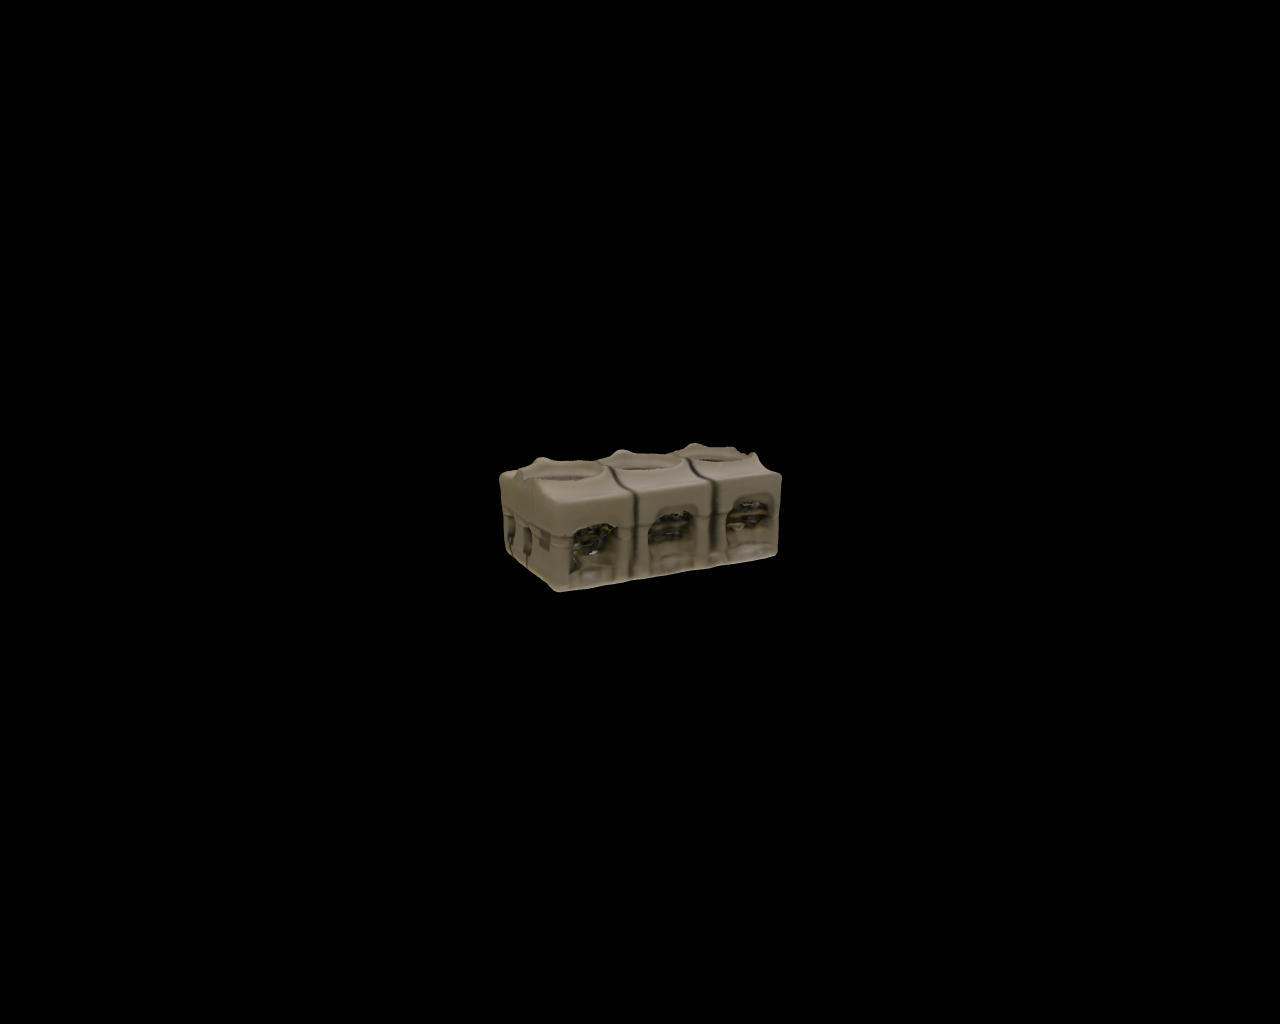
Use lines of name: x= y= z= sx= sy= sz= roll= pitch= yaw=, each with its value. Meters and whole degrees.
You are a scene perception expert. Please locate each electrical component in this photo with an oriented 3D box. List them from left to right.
electrical component: x=0.001 y=-0.003 z=0.650 sx=0.150 sy=0.061 sz=0.089 roll=-7 pitch=16 yaw=-26
